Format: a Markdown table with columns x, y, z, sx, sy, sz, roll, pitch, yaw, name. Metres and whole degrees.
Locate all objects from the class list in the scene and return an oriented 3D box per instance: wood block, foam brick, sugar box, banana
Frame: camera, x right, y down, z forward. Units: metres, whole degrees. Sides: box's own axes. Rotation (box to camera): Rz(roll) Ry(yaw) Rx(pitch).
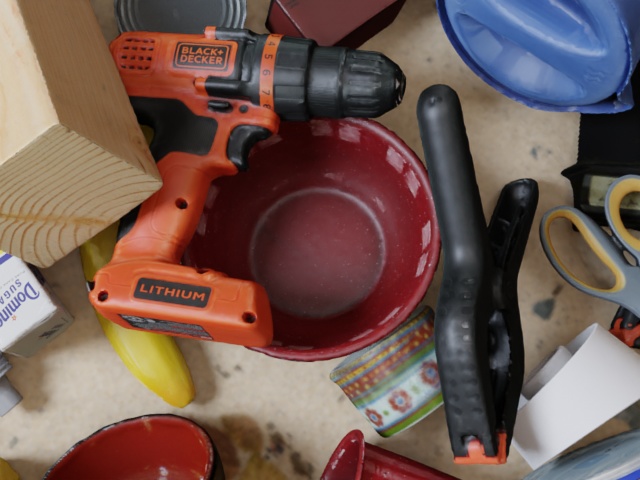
| x | y | z | sx | sy | sz | roll | pitch | yaw | name |
| --- | --- | --- | --- | --- | --- | --- | --- | --- | --- |
| -0.178 | -0.100 | 0.607 | 0.090 | 0.090 | 0.206 | -34 | 60 | 14 | wood block |
| 0.010 | -0.154 | 0.710 | 0.078 | 0.051 | 0.053 | -36 | 86 | -12 | foam brick |
| -0.216 | -0.012 | 0.636 | 0.048 | 0.093 | 0.176 | -39 | 88 | -11 | sugar box |
| -0.117 | 0.008 | 0.673 | 0.069 | 0.037 | 0.198 | -2 | 81 | -6 | banana |

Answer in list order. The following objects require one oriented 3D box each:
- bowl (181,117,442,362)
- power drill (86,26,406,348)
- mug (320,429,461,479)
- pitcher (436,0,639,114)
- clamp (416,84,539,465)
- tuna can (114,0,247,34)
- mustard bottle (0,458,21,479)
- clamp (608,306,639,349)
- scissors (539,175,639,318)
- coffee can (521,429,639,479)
| x | y | z | sx | sy | sz | roll | pitch | yaw | name |
| --- | --- | --- | --- | --- | --- | --- | --- | --- | --- |
| -0.004 | 0.001 | 0.669 | 0.162 | 0.055 | 0.162 | -2 | 74 | 5 | bowl |
| -0.050 | -0.035 | 0.625 | 0.184 | 0.057 | 0.187 | 5 | 71 | 12 | power drill |
| 0.038 | 0.182 | 0.641 | 0.081 | 0.093 | 0.117 | 22 | 95 | -8 | mug |
| 0.183 | -0.214 | 0.687 | 0.145 | 0.149 | 0.242 | 25 | 63 | 27 | pitcher |
| 0.091 | 0.023 | 0.626 | 0.036 | 0.164 | 0.210 | -7 | 62 | 29 | clamp |
| -0.092 | -0.149 | 0.704 | 0.086 | 0.034 | 0.086 | 1 | 80 | -7 | tuna can |
| -0.186 | 0.166 | 0.558 | 0.058 | 0.192 | 0.096 | -10 | 82 | -9 | mustard bottle |
| 0.270 | 0.018 | 0.719 | 0.171 | 0.039 | 0.120 | -18 | 80 | -10 | clamp |
| 0.231 | 0.039 | 0.688 | 0.202 | 0.016 | 0.096 | 42 | 85 | 7 | scissors |
| 0.193 | 0.198 | 0.647 | 0.102 | 0.103 | 0.140 | -22 | 84 | -10 | coffee can |
